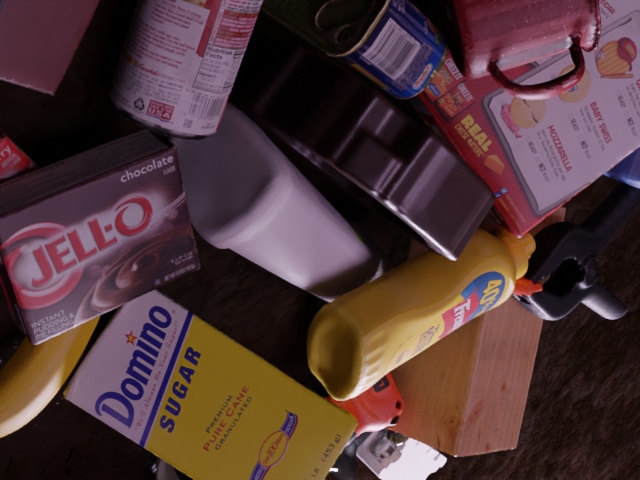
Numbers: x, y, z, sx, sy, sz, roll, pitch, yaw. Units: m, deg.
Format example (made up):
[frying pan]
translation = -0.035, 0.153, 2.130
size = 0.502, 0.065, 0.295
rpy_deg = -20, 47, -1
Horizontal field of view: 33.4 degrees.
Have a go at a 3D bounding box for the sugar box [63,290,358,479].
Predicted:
[sugar box]
translation = -0.073, 0.111, 0.714
size = 0.093, 0.176, 0.048
rpy_deg = -58, -174, -6

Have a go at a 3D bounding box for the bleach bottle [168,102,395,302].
[bleach bottle]
translation = -0.005, 0.001, 0.742
size = 0.068, 0.103, 0.250
rpy_deg = -41, 143, 8

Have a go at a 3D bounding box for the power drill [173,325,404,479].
[power drill]
translation = -0.035, 0.121, 0.804
size = 0.187, 0.057, 0.184
rpy_deg = -30, 99, -35

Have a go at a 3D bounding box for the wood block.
[wood block]
translation = 0.124, 0.063, 0.880
size = 0.090, 0.091, 0.206
rpy_deg = 5, 97, -46

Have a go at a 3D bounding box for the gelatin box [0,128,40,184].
[gelatin box]
translation = -0.194, -0.013, 0.604
size = 0.089, 0.030, 0.073
rpy_deg = -45, 142, -7

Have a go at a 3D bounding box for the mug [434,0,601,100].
[mug]
translation = 0.120, -0.137, 0.650
size = 0.081, 0.117, 0.093
rpy_deg = -17, 162, 2

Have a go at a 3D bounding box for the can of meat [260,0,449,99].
[can of meat]
translation = 0.020, -0.136, 0.656
size = 0.057, 0.102, 0.083
rpy_deg = -56, 144, 6

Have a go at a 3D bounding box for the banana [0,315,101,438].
[banana]
translation = -0.168, 0.051, 0.666
size = 0.198, 0.037, 0.069
rpy_deg = -59, 159, 2

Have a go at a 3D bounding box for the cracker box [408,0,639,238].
[cracker box]
translation = 0.171, -0.132, 0.749
size = 0.213, 0.072, 0.164
rpy_deg = -38, 106, 1

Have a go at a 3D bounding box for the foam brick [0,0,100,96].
[foam brick]
translation = -0.150, -0.123, 0.539
size = 0.051, 0.053, 0.078
rpy_deg = 13, 112, -49

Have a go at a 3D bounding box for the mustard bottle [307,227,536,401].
[mustard bottle]
translation = 0.082, 0.039, 0.759
size = 0.191, 0.058, 0.096
rpy_deg = -28, 154, -29

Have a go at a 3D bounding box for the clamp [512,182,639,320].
[clamp]
translation = 0.208, 0.029, 0.865
size = 0.171, 0.039, 0.120
rpy_deg = -22, 113, -36

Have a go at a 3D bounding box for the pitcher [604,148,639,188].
[pitcher]
translation = 0.308, -0.162, 0.864
size = 0.144, 0.149, 0.243
rpy_deg = -17, 127, -57

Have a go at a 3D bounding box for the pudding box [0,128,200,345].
[pudding box]
translation = -0.131, -0.004, 0.611
size = 0.113, 0.039, 0.090
rpy_deg = -27, 133, -25

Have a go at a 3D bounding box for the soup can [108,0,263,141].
[soup can]
translation = -0.075, -0.116, 0.606
size = 0.068, 0.069, 0.102
rpy_deg = -1, 121, -44
